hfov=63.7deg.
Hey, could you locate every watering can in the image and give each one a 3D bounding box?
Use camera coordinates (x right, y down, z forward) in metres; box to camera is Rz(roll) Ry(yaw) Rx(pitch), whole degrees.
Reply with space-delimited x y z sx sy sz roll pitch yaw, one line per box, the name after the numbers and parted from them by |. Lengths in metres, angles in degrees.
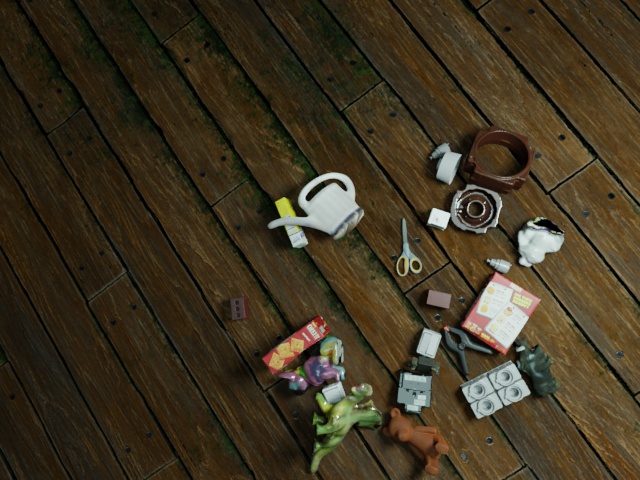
0.005 -0.089 1.778 0.225 0.102 0.352 44 67 9 | watering can

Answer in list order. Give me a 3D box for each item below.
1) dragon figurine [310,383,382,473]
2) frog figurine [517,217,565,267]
0.090 0.615 1.694 0.243 0.125 0.401 -1 121 -9 | dragon figurine
0.718 0.012 1.695 0.137 0.125 0.156 9 123 2 | frog figurine
